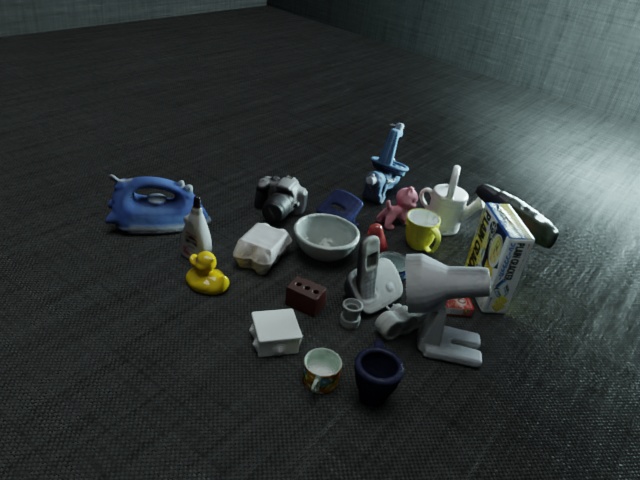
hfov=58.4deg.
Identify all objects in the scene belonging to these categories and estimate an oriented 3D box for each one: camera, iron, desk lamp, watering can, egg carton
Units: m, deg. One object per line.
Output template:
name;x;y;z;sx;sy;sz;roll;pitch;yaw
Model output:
camera;-0.119;-0.116;1.572;0.143;0.101;0.137;17;34;13
iron;-0.404;-0.101;1.444;0.259;0.141;0.118;-2;35;-16
desk lamp;0.256;0.135;1.179;0.203;0.213;0.118;11;33;4
watering can;0.371;-0.117;1.607;0.173;0.194;0.101;5;33;-6
egg carton;-0.139;0.018;1.394;0.107;0.069;0.150;18;34;14

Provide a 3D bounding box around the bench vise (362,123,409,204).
bench vise;0.207;-0.229;1.713;0.121;0.220;0.207;13;33;6

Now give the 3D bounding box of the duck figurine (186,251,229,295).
duck figurine;-0.250;0.067;1.276;0.104;0.086;0.078;21;35;18

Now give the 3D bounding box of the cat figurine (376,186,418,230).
cat figurine;0.228;-0.102;1.619;0.128;0.118;0.067;-18;41;-35

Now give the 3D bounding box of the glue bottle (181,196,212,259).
glue bottle;-0.288;-0.027;1.331;0.078;0.173;0.037;22;35;19

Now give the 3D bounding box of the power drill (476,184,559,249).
power drill;0.478;-0.013;1.462;0.228;0.208;0.076;29;38;27

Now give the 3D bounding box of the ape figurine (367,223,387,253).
ape figurine;0.140;-0.003;1.471;0.076;0.092;0.078;28;38;27

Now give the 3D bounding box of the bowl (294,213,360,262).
bowl;0.013;0.005;1.445;0.167;0.075;0.167;6;33;-4

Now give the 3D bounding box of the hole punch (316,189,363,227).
hole punch;0.053;-0.075;1.561;0.108;0.091;0.101;29;38;28

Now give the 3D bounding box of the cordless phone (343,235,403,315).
cordless phone;0.129;0.064;1.282;0.093;0.185;0.148;33;40;32

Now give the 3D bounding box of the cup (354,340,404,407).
cup;0.103;0.254;1.071;0.091;0.095;0.117;7;33;-2
